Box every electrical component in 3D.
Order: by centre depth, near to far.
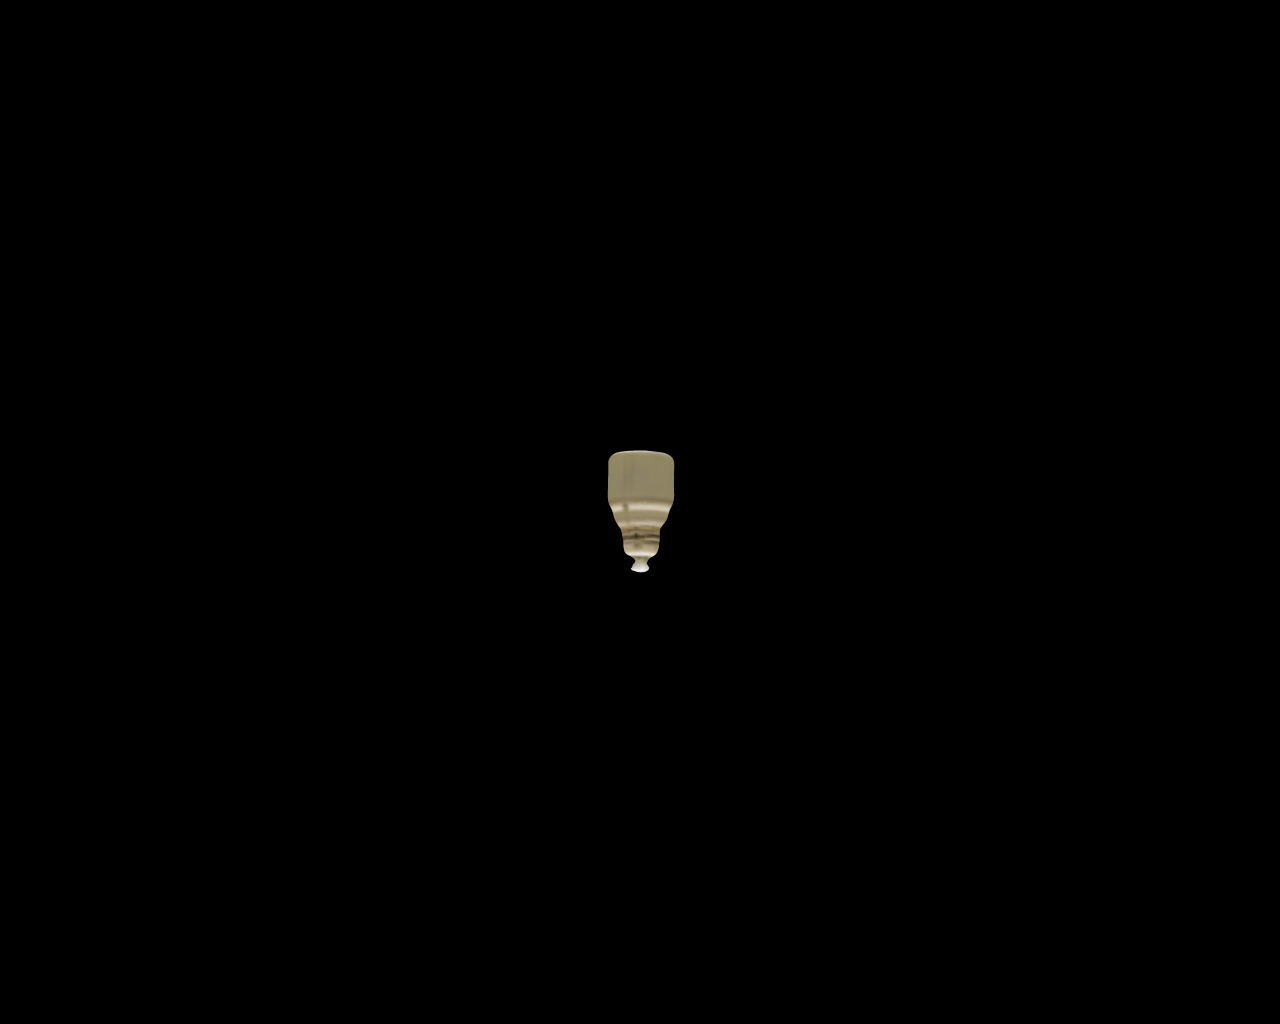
[{"bbox_3d":[0.001,-0.003,0.650,0.040,0.078,0.040,0,-7,0],"label":"electrical component"}]
